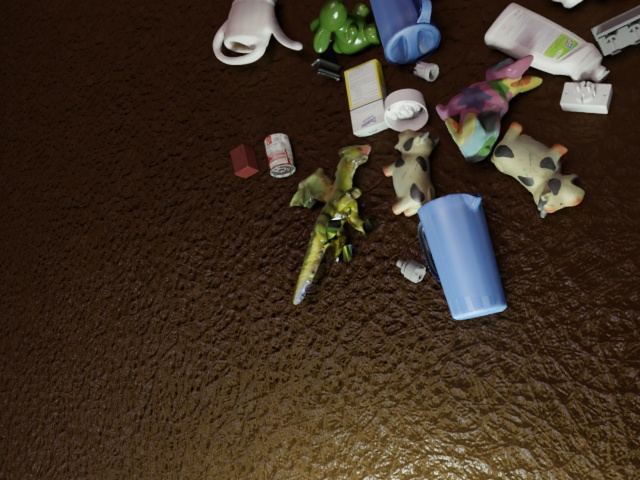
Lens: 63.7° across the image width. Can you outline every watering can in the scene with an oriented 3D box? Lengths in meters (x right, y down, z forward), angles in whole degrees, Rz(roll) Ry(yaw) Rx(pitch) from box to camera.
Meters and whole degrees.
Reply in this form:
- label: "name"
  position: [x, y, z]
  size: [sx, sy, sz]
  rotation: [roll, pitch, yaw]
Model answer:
- label: "watering can"
  position: [-0.175, -0.620, 1.494]
  size: [0.348, 0.103, 0.226]
  rotation: [6, 82, 34]

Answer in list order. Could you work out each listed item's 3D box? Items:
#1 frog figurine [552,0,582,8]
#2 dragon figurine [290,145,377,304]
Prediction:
- label: "frog figurine"
  position: [0.533, -0.527, 1.027]
  size: [0.161, 0.124, 0.134]
  rotation: [46, 138, 22]
- label: "dragon figurine"
  position: [0.004, -0.064, 1.280]
  size: [0.407, 0.121, 0.247]
  rotation: [-52, 41, 10]
